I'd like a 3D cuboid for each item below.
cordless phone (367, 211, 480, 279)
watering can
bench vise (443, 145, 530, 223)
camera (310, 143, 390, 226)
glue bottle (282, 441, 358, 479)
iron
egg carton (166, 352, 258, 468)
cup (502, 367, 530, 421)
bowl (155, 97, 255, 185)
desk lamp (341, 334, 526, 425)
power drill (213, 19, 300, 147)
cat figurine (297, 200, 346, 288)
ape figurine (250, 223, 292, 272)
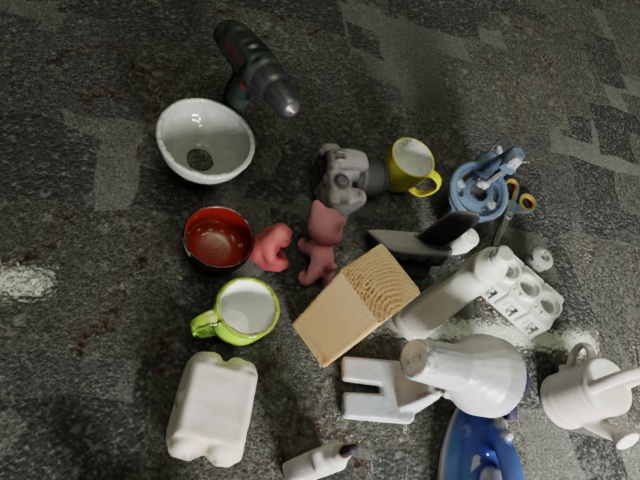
[{"bbox_3d":[0.177,-0.011,0.994,0.148,0.185,0.094,1,62,-23],"label":"cordless phone"},{"bbox_3d":[0.479,0.258,0.967,0.101,0.194,0.172,-20,72,-31],"label":"watering can"},{"bbox_3d":[0.316,-0.132,1.102,0.122,0.219,0.207,19,56,-12],"label":"bench vise"},{"bbox_3d":[0.064,-0.108,1.051,0.137,0.100,0.143,2,62,-23],"label":"camera"},{"bbox_3d":[0.010,0.290,0.757,0.078,0.173,0.037,-7,65,-26],"label":"glue bottle"},{"bbox_3d":[0.254,0.354,0.847,0.119,0.141,0.258,12,58,-17],"label":"iron"},{"bbox_3d":[-0.147,0.230,0.786,0.107,0.069,0.150,17,57,-14],"label":"egg carton"},{"bbox_3d":[0.287,0.246,0.951,0.092,0.095,0.117,7,60,-20],"label":"cup"},{"bbox_3d":[-0.199,-0.156,0.979,0.168,0.074,0.167,11,59,-18],"label":"bowl"},{"bbox_3d":[0.162,0.206,0.846,0.204,0.213,0.118,9,59,-19],"label":"desk lamp"},{"bbox_3d":[-0.122,-0.250,0.984,0.076,0.208,0.229,-20,72,-31],"label":"power drill"},{"bbox_3d":[0.009,0.003,0.953,0.067,0.117,0.127,5,60,-21],"label":"cat figurine"},{"bbox_3d":[-0.073,0.005,0.932,0.076,0.092,0.078,17,57,-14],"label":"ape figurine"}]
